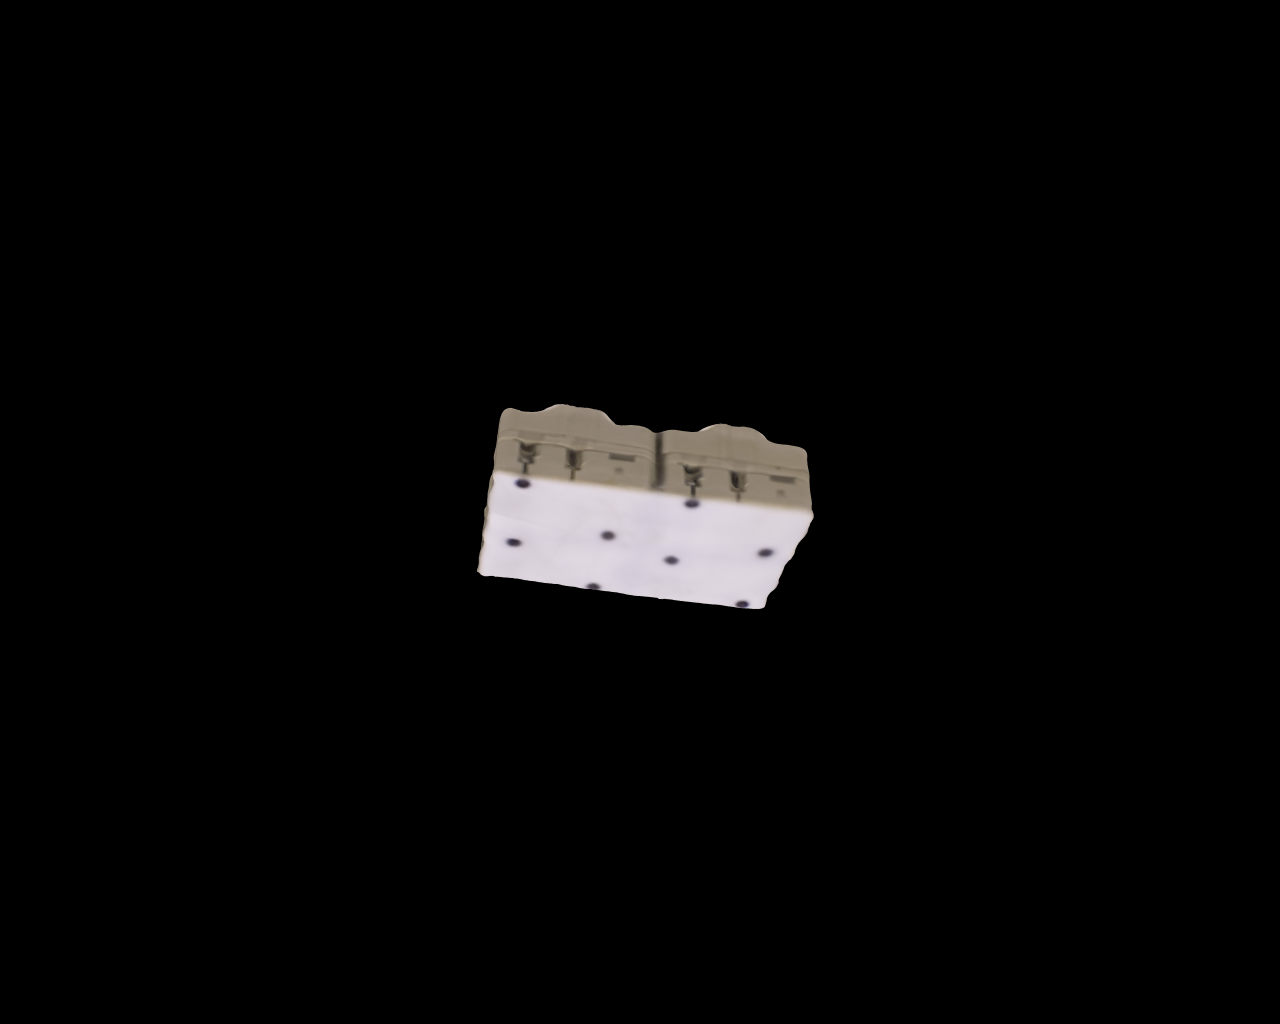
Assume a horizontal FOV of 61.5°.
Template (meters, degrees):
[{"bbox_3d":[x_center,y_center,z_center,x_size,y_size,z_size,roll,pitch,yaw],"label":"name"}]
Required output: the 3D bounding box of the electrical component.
[{"bbox_3d":[0.001,-0.003,0.650,0.186,0.060,0.105,7,-39,-9],"label":"electrical component"}]
